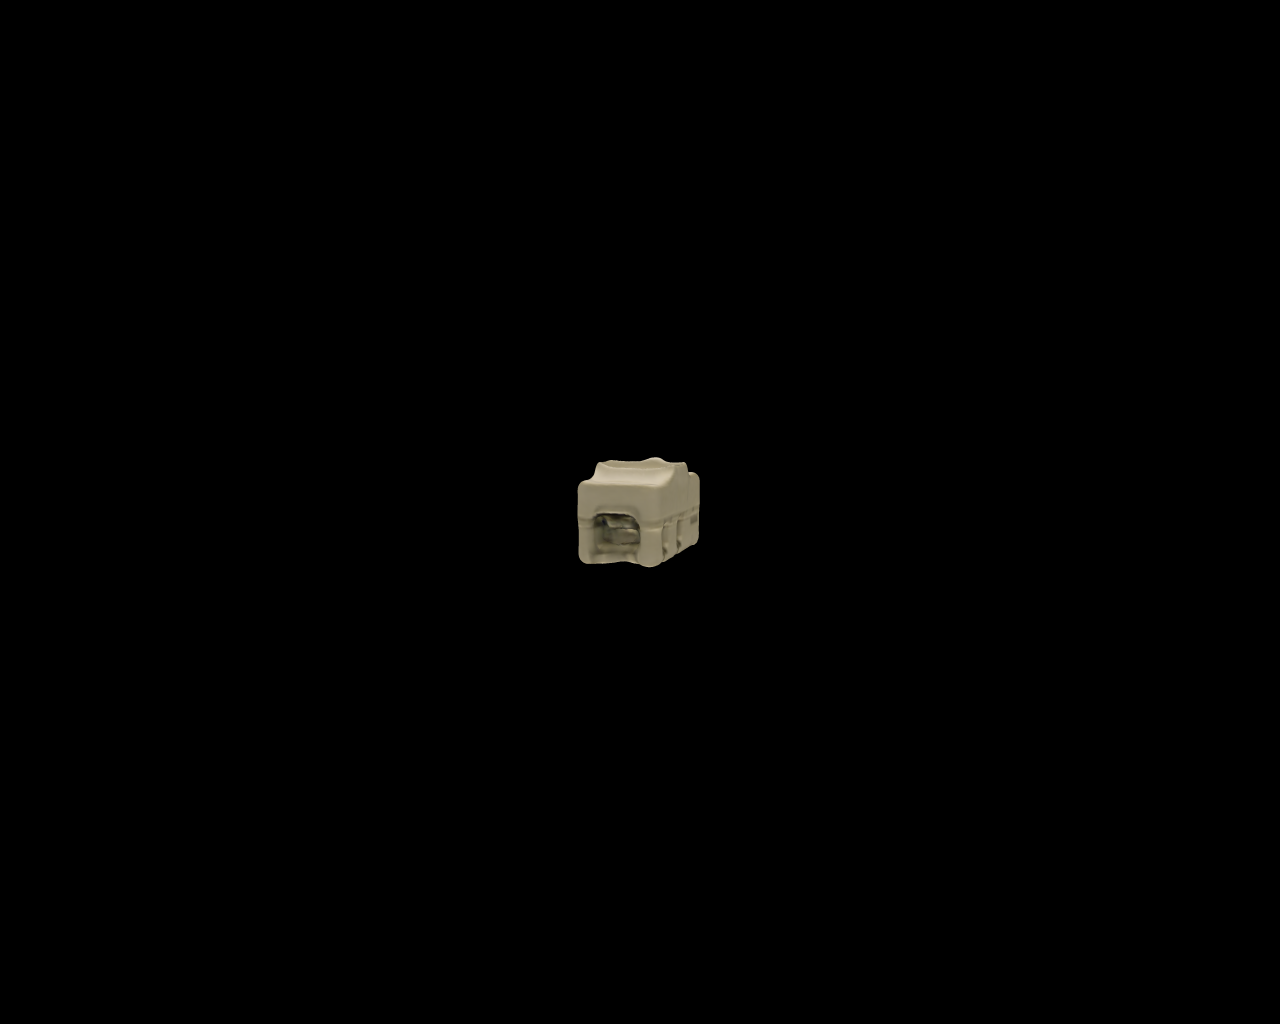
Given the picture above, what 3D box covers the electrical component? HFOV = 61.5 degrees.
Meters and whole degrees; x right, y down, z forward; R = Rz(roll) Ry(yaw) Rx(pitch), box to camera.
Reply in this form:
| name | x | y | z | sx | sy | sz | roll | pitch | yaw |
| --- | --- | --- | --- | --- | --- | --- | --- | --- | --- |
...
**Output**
| name | x | y | z | sx | sy | sz | roll | pitch | yaw |
| --- | --- | --- | --- | --- | --- | --- | --- | --- | --- |
| electrical component | 0.001 | -0.003 | 0.650 | 0.050 | 0.055 | 0.089 | 3 | 8 | 19 |
